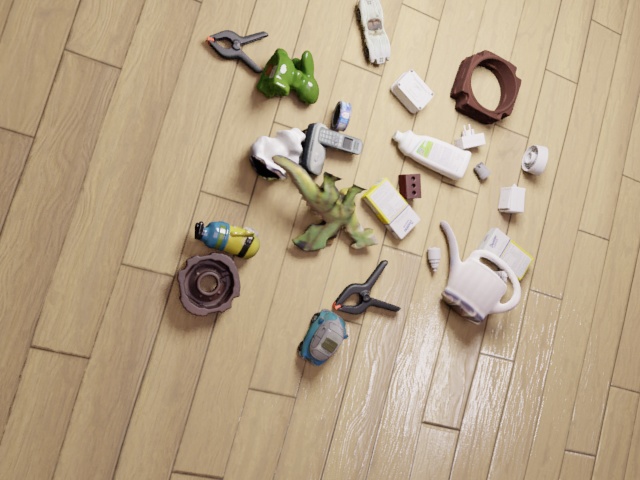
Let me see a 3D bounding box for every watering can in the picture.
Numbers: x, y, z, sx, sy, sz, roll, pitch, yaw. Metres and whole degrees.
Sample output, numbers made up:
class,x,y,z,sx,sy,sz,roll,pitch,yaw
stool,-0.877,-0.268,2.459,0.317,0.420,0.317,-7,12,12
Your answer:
class,x,y,z,sx,sy,sz,roll,pitch,yaw
watering can,0.465,0.117,1.624,0.348,0.225,0.103,39,-8,3

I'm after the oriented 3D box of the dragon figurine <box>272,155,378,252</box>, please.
class,x,y,z,sx,sy,sz,roll,pitch,yaw
dragon figurine,0.004,-0.073,1.457,0.408,0.241,0.124,18,11,-26

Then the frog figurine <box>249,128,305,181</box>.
class,x,y,z,sx,sy,sz,roll,pitch,yaw
frog figurine,-0.119,-0.250,1.445,0.137,0.162,0.120,28,-25,-1
